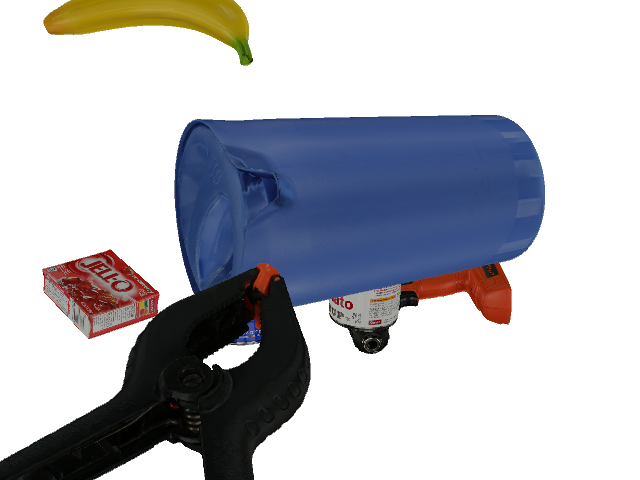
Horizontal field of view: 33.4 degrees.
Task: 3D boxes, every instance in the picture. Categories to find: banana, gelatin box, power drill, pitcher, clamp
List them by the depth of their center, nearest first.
[{"bbox_3d":[-0.045,0.076,0.437,0.120,0.039,0.171,25,48,18],"label":"clamp"},{"bbox_3d":[0.024,-0.023,0.746,0.242,0.145,0.149,-7,33,-24],"label":"pitcher"},{"bbox_3d":[-0.143,-0.197,0.930,0.198,0.037,0.069,10,47,15],"label":"banana"},{"bbox_3d":[-0.203,0.047,0.982,0.073,0.030,0.089,-18,39,-36],"label":"gelatin box"},{"bbox_3d":[0.116,0.064,1.201,0.187,0.057,0.184,-3,28,-3],"label":"power drill"}]

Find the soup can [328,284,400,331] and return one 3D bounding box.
[{"bbox_3d":[0.043,0.025,0.995,0.068,0.102,0.068,3,23,-1],"label":"soup can"}]

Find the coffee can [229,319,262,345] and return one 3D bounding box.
[{"bbox_3d":[-0.098,0.045,1.331,0.103,0.140,0.103,-1,26,0],"label":"coffee can"}]
